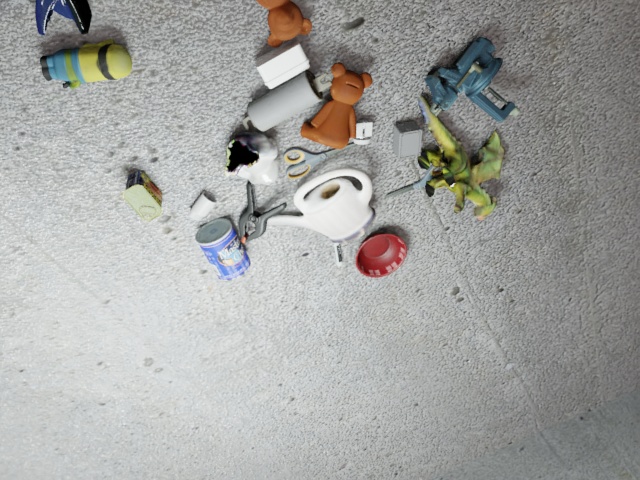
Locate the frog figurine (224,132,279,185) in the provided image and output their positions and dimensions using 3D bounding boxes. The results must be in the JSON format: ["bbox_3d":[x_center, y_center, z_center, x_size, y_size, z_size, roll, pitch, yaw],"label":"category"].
[{"bbox_3d":[-0.155,-0.202,1.289,0.136,0.124,0.159,-41,160,24],"label":"frog figurine"}]

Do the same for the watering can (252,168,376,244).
[{"bbox_3d":[0.004,-0.071,1.410,0.344,0.106,0.221,-29,127,22],"label":"watering can"}]

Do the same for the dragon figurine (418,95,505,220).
[{"bbox_3d":[0.405,-0.226,1.418,0.245,0.123,0.404,-26,113,-23],"label":"dragon figurine"}]
